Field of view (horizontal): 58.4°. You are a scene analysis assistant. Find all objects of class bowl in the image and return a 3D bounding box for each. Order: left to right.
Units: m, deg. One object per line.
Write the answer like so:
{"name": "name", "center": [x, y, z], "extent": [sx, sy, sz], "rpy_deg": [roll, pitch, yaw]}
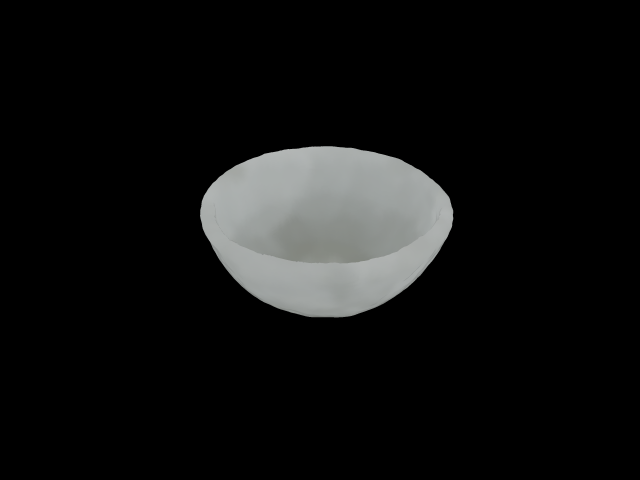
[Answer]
{"name": "bowl", "center": [0.004, 0.001, 0.400], "extent": [0.167, 0.075, 0.167], "rpy_deg": [0, 34, 0]}
